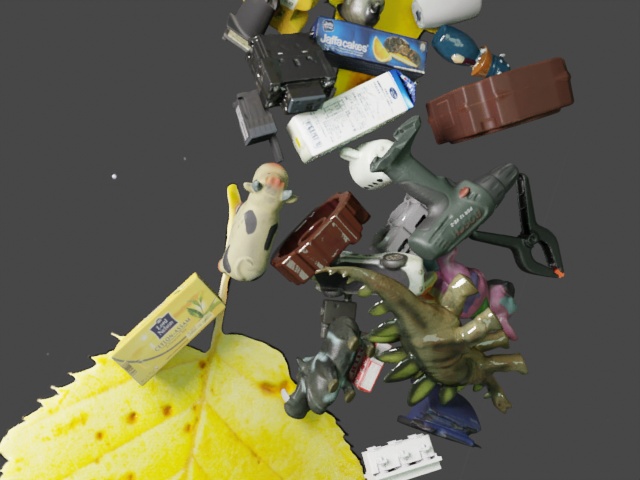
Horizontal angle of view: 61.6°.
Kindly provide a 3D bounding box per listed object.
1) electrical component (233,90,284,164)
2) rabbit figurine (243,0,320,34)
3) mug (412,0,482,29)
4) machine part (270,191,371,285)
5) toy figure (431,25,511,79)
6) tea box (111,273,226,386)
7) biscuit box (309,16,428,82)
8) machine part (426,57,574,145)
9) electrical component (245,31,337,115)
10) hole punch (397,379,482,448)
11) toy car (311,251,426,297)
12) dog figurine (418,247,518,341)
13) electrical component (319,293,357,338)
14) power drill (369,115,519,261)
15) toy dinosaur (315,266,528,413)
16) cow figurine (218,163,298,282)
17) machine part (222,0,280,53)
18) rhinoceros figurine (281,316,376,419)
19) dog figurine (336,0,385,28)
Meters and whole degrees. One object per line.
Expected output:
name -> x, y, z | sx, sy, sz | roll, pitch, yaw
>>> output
electrical component -> -0.100, -0.179, 0.877 | 0.048, 0.075, 0.119 | -18, 98, -14
rabbit figurine -> -0.064, -0.443, 0.879 | 0.162, 0.122, 0.173 | 23, 71, -4
mug -> 0.216, -0.429, 0.950 | 0.107, 0.081, 0.109 | -25, 102, -4
machine part -> -0.002, -0.003, 0.856 | 0.179, 0.179, 0.056 | -45, 103, -10
toy figure -> 0.277, -0.336, 0.978 | 0.154, 0.058, 0.064 | 24, 90, -18
tea box -> -0.232, 0.133, 0.834 | 0.169, 0.098, 0.068 | -45, 102, -11
biscuit box -> 0.081, -0.325, 0.925 | 0.203, 0.063, 0.059 | 7, 88, -14
machine part -> 0.301, -0.228, 0.909 | 0.201, 0.201, 0.087 | -20, 97, -13
electrical component -> -0.042, -0.257, 0.835 | 0.115, 0.058, 0.134 | -16, 68, -21
hole punch -> 0.212, 0.300, 0.941 | 0.142, 0.116, 0.092 | 27, 76, -13
toy car -> 0.074, 0.057, 0.884 | 0.202, 0.056, 0.073 | 1, 109, 29
dog figurine -> 0.247, 0.115, 0.950 | 0.219, 0.108, 0.191 | 45, 80, -13
electrical component -> 0.030, 0.126, 0.937 | 0.063, 0.021, 0.094 | 8, 89, -13
power drill -> 0.193, -0.098, 0.859 | 0.207, 0.086, 0.232 | 45, 76, -17
toy dinosaur -> 0.179, 0.154, 0.831 | 0.198, 0.105, 0.470 | -37, 119, 8
cow figurine -> -0.100, -0.029, 0.850 | 0.085, 0.127, 0.194 | 18, 89, -17
machine part -> -0.104, -0.345, 0.845 | 0.084, 0.139, 0.039 | 34, 58, -10
rhinoceros figurine -> 0.007, 0.214, 0.886 | 0.073, 0.112, 0.190 | 31, 91, -49
dog figurine -> 0.043, -0.467, 0.905 | 0.173, 0.121, 0.190 | 24, 104, 19
